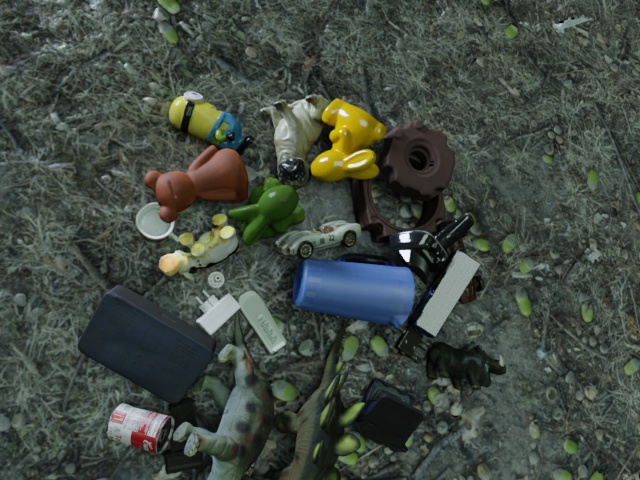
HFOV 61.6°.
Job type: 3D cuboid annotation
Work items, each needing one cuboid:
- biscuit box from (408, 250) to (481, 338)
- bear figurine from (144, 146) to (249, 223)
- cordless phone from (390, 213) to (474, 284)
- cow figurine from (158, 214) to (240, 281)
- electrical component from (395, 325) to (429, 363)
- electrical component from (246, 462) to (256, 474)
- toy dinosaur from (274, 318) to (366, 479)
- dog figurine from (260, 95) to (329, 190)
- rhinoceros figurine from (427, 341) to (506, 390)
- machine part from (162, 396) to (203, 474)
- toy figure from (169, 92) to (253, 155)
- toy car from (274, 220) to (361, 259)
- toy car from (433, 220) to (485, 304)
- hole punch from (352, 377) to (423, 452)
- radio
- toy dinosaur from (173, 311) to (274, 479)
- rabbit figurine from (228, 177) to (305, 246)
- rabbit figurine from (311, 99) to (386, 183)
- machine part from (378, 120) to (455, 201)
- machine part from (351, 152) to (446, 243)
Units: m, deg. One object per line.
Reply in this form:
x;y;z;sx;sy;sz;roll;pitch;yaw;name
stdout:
0.280;0.122;1.217;0.063;0.059;0.202;34;86;2;biscuit box
-0.246;-0.108;1.091;0.196;0.132;0.120;-28;89;-16;bear figurine
0.257;-0.005;1.181;0.184;0.089;0.146;-41;138;5;cordless phone
-0.242;0.028;1.091;0.167;0.098;0.068;-33;58;-15;cow figurine
0.201;0.232;1.220;0.094;0.021;0.063;39;72;-7;electrical component
-0.163;0.412;1.059;0.102;0.045;0.078;22;75;-12;electrical component
0.001;0.359;1.041;0.105;0.198;0.471;31;40;-21;toy dinosaur
-0.034;-0.217;1.203;0.172;0.121;0.190;-17;99;-16;dog figurine
0.334;0.285;1.230;0.190;0.073;0.112;16;65;-12;rhinoceros figurine
-0.265;0.376;1.038;0.084;0.039;0.139;-1;81;-13;machine part
-0.233;-0.243;1.144;0.180;0.082;0.089;35;70;-11;toy figure
-0.002;-0.003;1.155;0.202;0.074;0.056;-13;106;-33;toy car
0.330;0.050;1.281;0.089;0.053;0.202;-13;83;-22;toy car
0.144;0.371;1.152;0.142;0.092;0.115;29;103;-13;hole punch
-0.326;0.198;1.018;0.229;0.073;0.131;32;91;-7;radio
-0.151;0.336;1.013;0.192;0.131;0.405;39;48;-22;toy dinosaur
-0.108;-0.067;1.101;0.159;0.170;0.121;-31;90;-21;rabbit figurine
0.058;-0.191;1.168;0.162;0.121;0.173;35;82;20;rabbit figurine
0.217;-0.176;1.195;0.179;0.056;0.179;3;80;-18;machine part
0.181;-0.100;1.244;0.201;0.087;0.201;-5;80;-18;machine part
